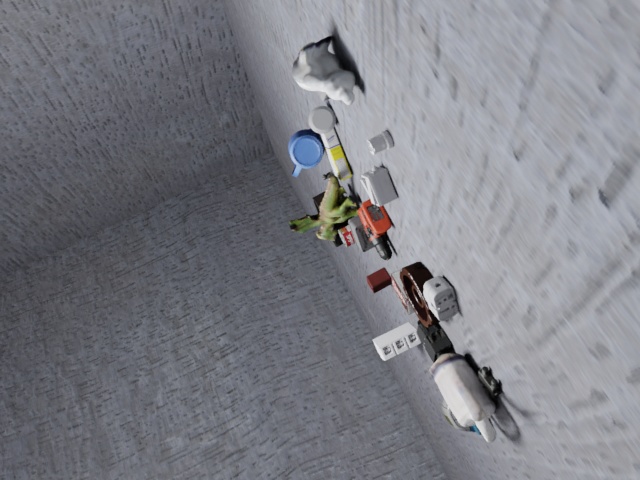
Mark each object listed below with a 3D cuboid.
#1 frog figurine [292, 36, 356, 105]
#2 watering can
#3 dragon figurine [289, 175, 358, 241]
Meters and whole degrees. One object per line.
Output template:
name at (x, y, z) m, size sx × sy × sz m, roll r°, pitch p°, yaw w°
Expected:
frog figurine at (0.017, -0.364, 1.166) m, size 0.159 × 0.121 × 0.139 m, roll 56°, pitch -152°, yaw -2°
watering can at (0.356, 0.375, 1.257) m, size 0.229 × 0.104 × 0.341 m, roll 61°, pitch -177°, yaw 34°
dragon figurine at (0.005, -0.089, 1.776) m, size 0.124 × 0.242 × 0.404 m, roll 62°, pitch -173°, yaw 27°
